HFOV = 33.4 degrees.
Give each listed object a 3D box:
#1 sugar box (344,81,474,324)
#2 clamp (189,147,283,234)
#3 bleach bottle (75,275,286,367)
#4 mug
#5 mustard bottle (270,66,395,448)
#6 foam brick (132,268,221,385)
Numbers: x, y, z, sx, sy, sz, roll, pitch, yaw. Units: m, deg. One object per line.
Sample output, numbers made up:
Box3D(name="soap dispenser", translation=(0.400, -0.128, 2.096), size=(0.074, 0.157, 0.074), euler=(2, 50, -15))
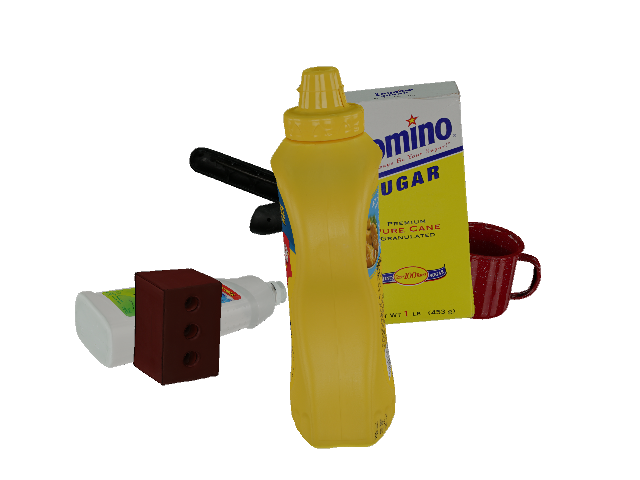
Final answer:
Box3D(name="sugar box", translation=(0.064, -0.026, 0.800), size=(0.093, 0.176, 0.048), euler=(-6, 22, 5))
Box3D(name="clamp", translation=(-0.008, -0.031, 1.001), size=(0.209, 0.036, 0.165), euler=(12, 20, -25))
Box3D(name="bleach bottle", translation=(-0.157, 0.082, 1.274), size=(0.250, 0.068, 0.103), euler=(-12, 31, -34))
Box3D(name="mug", translation=(0.187, 0.036, 1.191), size=(0.117, 0.081, 0.093), euler=(6, 25, 2))
Box3D(name="mustard bottle", translation=(0.007, 0.005, 0.561), size=(0.058, 0.192, 0.096), euler=(-2, 18, 4))
Box3D(name="foam brick", translation=(-0.112, 0.065, 0.834), size=(0.052, 0.078, 0.051), euler=(-6, 14, -34))
